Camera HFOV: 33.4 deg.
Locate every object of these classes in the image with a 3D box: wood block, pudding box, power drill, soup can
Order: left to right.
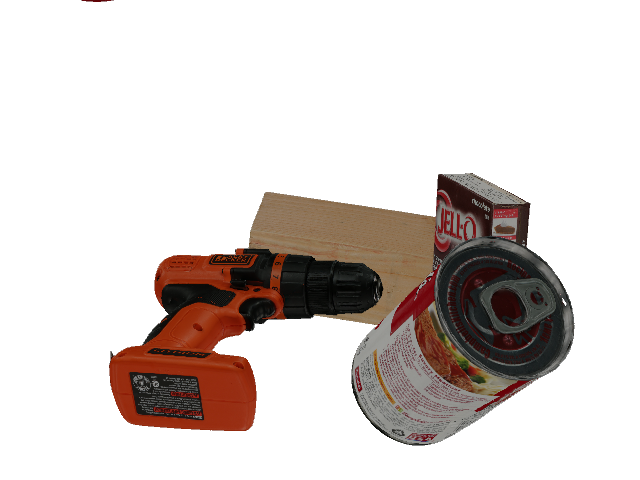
[{"bbox_3d":[-0.058,0.066,0.785,0.185,0.057,0.187,-1,24,16],"label":"power drill"},{"bbox_3d":[0.034,0.023,1.080,0.206,0.090,0.090,9,29,3],"label":"wood block"},{"bbox_3d":[0.064,0.051,0.503,0.068,0.068,0.102,0,-27,-23],"label":"soup can"},{"bbox_3d":[0.133,-0.002,0.898,0.039,0.090,0.114,-5,17,-19],"label":"pudding box"}]

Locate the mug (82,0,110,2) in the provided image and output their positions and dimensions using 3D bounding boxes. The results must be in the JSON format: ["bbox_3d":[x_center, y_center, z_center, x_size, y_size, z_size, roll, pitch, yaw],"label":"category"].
[{"bbox_3d":[-0.174,-0.228,0.785,0.117,0.081,0.093,-3,40,3],"label":"mug"}]
